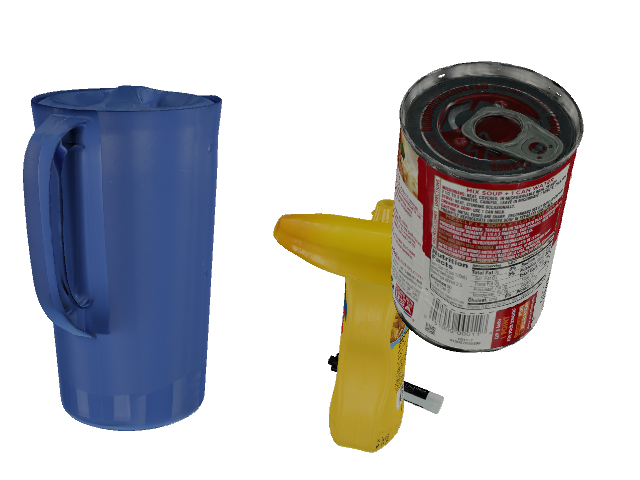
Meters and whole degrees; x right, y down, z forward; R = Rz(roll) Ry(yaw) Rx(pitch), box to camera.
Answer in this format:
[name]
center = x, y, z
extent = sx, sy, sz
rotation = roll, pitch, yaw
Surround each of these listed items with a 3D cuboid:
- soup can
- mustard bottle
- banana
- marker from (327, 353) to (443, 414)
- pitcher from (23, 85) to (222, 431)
[soup can]
center = 0.064, -0.011, 0.431
extent = 0.068, 0.068, 0.102
rotation = -1, -44, 0
[mustard bottle]
center = 0.044, 0.060, 0.822
extent = 0.058, 0.192, 0.096
rotation = 11, 25, 13
[banana]
center = 0.067, -0.001, 0.643
extent = 0.197, 0.037, 0.070
rotation = -12, 45, -33
[marker]
center = 0.064, 0.142, 1.065
extent = 0.121, 0.020, 0.020
rotation = 21, 5, 13
[pitcher]
center = -0.144, 0.012, 0.773
extent = 0.149, 0.243, 0.145
rotation = -4, 15, -22
